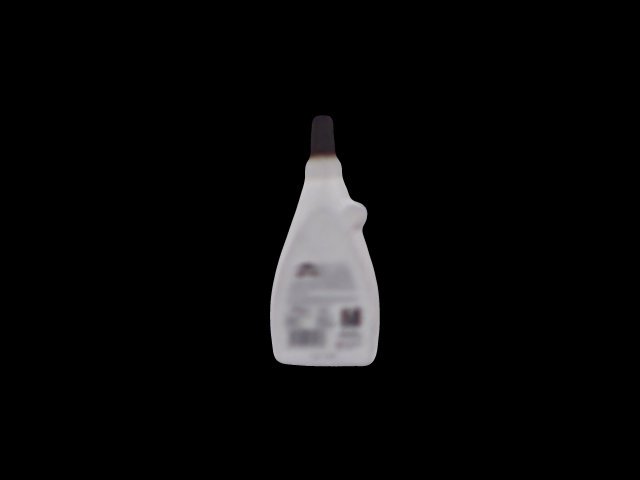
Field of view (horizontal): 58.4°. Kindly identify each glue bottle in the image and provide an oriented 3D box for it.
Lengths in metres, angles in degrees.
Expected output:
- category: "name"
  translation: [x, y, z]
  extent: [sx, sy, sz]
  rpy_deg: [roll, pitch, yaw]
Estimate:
- category: "glue bottle"
  translation: [0.004, 0.001, 0.400]
  extent: [0.078, 0.173, 0.037]
  rpy_deg: [1, 11, 4]
